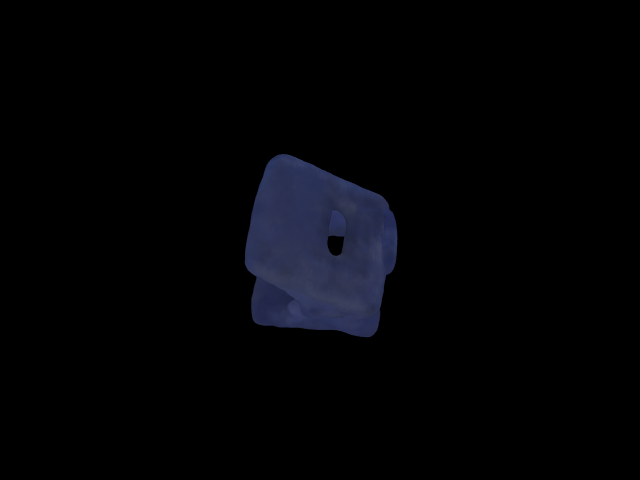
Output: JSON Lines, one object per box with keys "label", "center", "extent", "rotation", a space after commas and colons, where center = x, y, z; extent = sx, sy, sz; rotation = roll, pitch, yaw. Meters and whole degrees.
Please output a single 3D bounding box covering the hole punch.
{"label": "hole punch", "center": [0.004, 0.001, 0.400], "extent": [0.101, 0.091, 0.108], "rotation": [5, 53, 4]}
